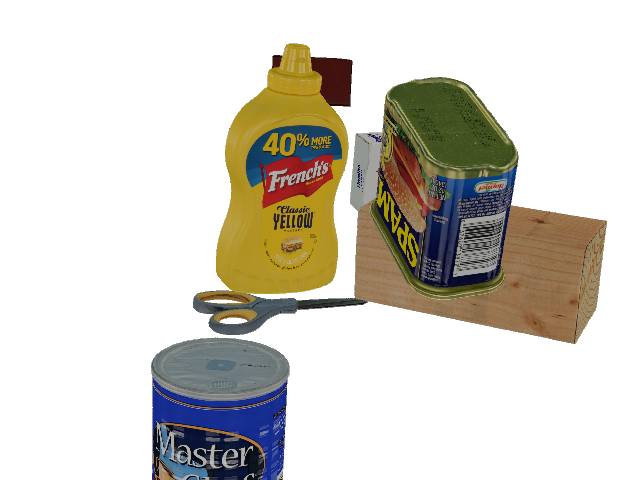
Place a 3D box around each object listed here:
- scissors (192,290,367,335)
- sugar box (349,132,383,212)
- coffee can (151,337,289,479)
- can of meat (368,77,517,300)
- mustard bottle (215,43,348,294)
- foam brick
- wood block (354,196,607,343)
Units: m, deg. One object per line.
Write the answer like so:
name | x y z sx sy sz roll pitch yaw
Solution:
scissors | -0.043 0.082 1.195 0.201 0.016 0.096 4 24 -5
sugar box | 0.126 -0.084 1.286 0.176 0.093 0.048 -7 26 -22
coffee can | -0.077 0.158 0.811 0.103 0.140 0.103 3 17 -1
can of meat | 0.068 -0.032 0.597 0.057 0.084 0.102 -8 38 -14
mustard bottle | -0.027 -0.056 0.825 0.096 0.192 0.058 -3 21 -23
foam brick | -0.010 -0.174 1.162 0.078 0.051 0.053 0 11 -17
wood block | 0.143 0.017 0.970 0.206 0.090 0.090 10 21 23
